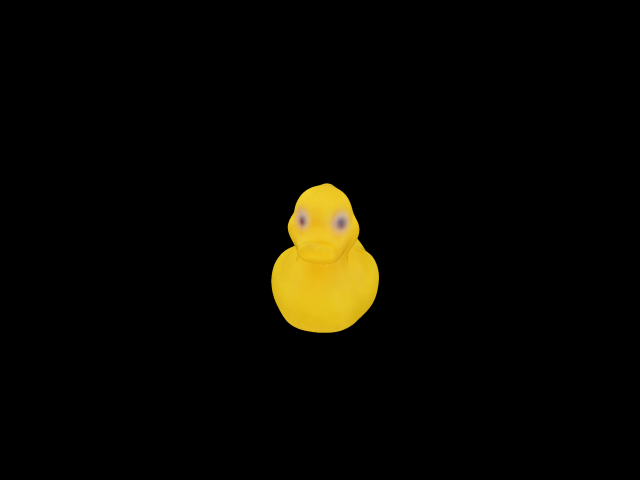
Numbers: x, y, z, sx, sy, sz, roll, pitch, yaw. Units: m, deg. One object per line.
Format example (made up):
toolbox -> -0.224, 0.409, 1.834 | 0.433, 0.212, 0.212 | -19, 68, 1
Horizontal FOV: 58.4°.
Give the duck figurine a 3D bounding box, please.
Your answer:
duck figurine -> 0.004, 0.001, 0.400 | 0.077, 0.086, 0.104 | 4, 29, 7
